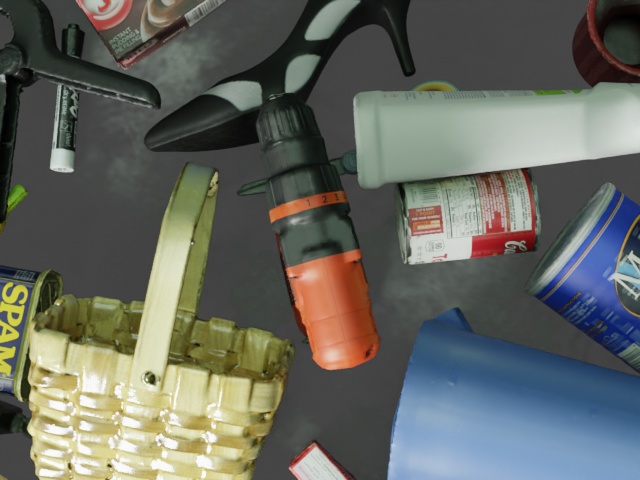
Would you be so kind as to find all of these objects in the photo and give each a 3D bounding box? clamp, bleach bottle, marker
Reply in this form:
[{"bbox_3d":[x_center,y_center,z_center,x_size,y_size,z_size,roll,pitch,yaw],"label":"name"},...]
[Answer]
[{"bbox_3d":[-0.229,-0.137,0.841,0.164,0.036,0.210,-29,73,2],"label":"clamp"},{"bbox_3d":[0.152,-0.083,0.790,0.251,0.102,0.068,-4,105,3],"label":"bleach bottle"},{"bbox_3d":[-0.203,-0.116,0.861,0.020,0.020,0.121,2,82,1],"label":"marker"}]

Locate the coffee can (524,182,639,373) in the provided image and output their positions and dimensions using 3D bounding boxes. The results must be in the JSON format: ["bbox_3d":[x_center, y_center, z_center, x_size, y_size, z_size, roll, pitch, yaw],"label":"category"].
[{"bbox_3d":[0.240,0.039,0.794,0.140,0.103,0.103,37,84,5],"label":"coffee can"}]

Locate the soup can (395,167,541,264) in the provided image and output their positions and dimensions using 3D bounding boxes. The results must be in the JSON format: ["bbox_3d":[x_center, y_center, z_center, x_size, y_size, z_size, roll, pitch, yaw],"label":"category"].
[{"bbox_3d":[0.112,-0.019,0.820,0.102,0.068,0.068,-6,82,0],"label":"soup can"}]

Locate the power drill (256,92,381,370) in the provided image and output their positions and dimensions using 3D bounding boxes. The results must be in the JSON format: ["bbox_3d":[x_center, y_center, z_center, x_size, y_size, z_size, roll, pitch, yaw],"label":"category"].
[{"bbox_3d":[-0.005,0.001,0.759,0.057,0.187,0.184,-13,84,0],"label":"power drill"}]

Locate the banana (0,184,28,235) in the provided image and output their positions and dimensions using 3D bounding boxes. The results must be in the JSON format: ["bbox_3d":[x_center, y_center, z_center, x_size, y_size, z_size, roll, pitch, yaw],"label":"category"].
[{"bbox_3d":[-0.334,-0.020,0.843,0.198,0.037,0.069,8,58,-1],"label":"banana"}]

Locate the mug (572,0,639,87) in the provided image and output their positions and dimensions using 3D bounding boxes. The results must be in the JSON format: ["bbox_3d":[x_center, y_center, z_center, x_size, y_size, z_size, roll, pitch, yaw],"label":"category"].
[{"bbox_3d":[0.255,-0.154,0.831,0.117,0.081,0.093,32,83,4],"label":"mug"}]

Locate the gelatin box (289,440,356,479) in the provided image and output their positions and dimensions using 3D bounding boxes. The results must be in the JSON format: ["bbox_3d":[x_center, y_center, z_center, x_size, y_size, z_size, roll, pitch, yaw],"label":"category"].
[{"bbox_3d":[0.017,0.189,0.789,0.030,0.073,0.089,-43,84,-6],"label":"gelatin box"}]

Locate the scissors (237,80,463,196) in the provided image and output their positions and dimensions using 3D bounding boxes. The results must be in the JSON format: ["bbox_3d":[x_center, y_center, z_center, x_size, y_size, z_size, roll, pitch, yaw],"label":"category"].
[{"bbox_3d":[0.035,-0.081,0.856,0.201,0.016,0.096,1,81,0],"label":"scissors"}]

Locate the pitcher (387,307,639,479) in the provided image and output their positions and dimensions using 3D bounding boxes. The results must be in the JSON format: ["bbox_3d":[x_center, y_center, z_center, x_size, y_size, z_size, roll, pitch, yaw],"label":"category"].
[{"bbox_3d":[0.170,0.153,0.741,0.243,0.144,0.149,11,109,13],"label":"pitcher"}]

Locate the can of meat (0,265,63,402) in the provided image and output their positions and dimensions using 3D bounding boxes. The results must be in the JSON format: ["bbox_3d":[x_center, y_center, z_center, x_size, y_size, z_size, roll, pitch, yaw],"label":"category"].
[{"bbox_3d":[-0.252,0.067,0.818,0.084,0.057,0.102,9,82,4],"label":"can of meat"}]

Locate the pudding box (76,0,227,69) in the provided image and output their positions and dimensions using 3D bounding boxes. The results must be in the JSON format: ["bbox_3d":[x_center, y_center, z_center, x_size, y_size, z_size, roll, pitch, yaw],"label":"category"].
[{"bbox_3d":[-0.139,-0.207,0.863,0.113,0.039,0.090,-34,83,-4],"label":"pudding box"}]

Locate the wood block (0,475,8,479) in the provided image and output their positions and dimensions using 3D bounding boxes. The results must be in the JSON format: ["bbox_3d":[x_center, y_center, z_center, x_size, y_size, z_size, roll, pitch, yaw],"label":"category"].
[{"bbox_3d":[-0.212,0.249,0.760,0.206,0.091,0.090,31,42,5],"label":"wood block"}]
